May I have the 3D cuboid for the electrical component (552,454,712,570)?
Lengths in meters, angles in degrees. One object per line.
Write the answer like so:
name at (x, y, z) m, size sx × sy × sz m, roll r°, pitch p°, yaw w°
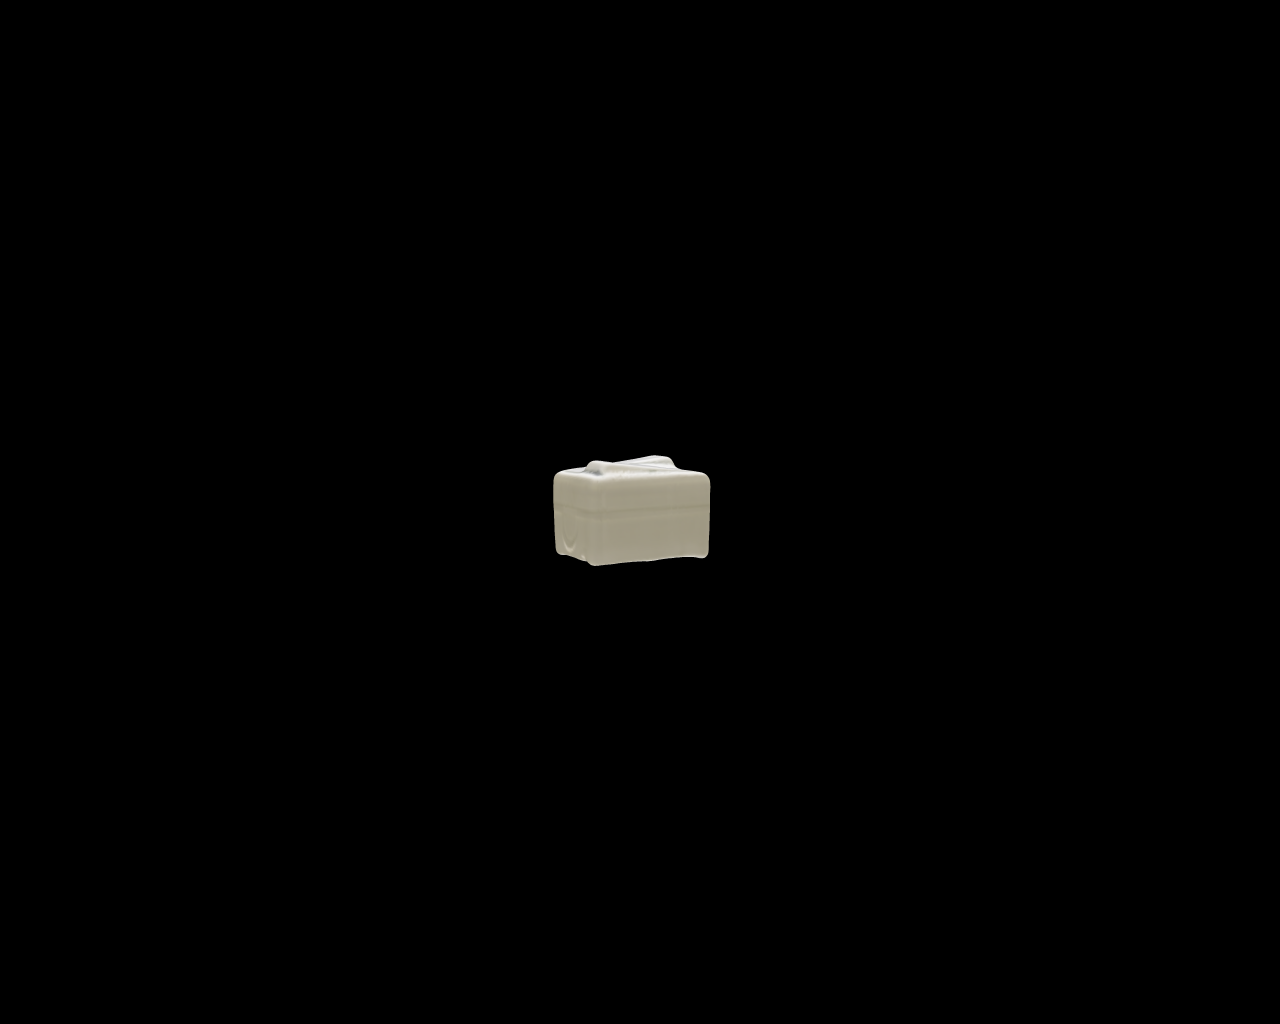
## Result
electrical component at (0.001, -0.003, 0.650) m, size 0.096 × 0.061 × 0.062 m, roll -3°, pitch 8°, yaw -26°
